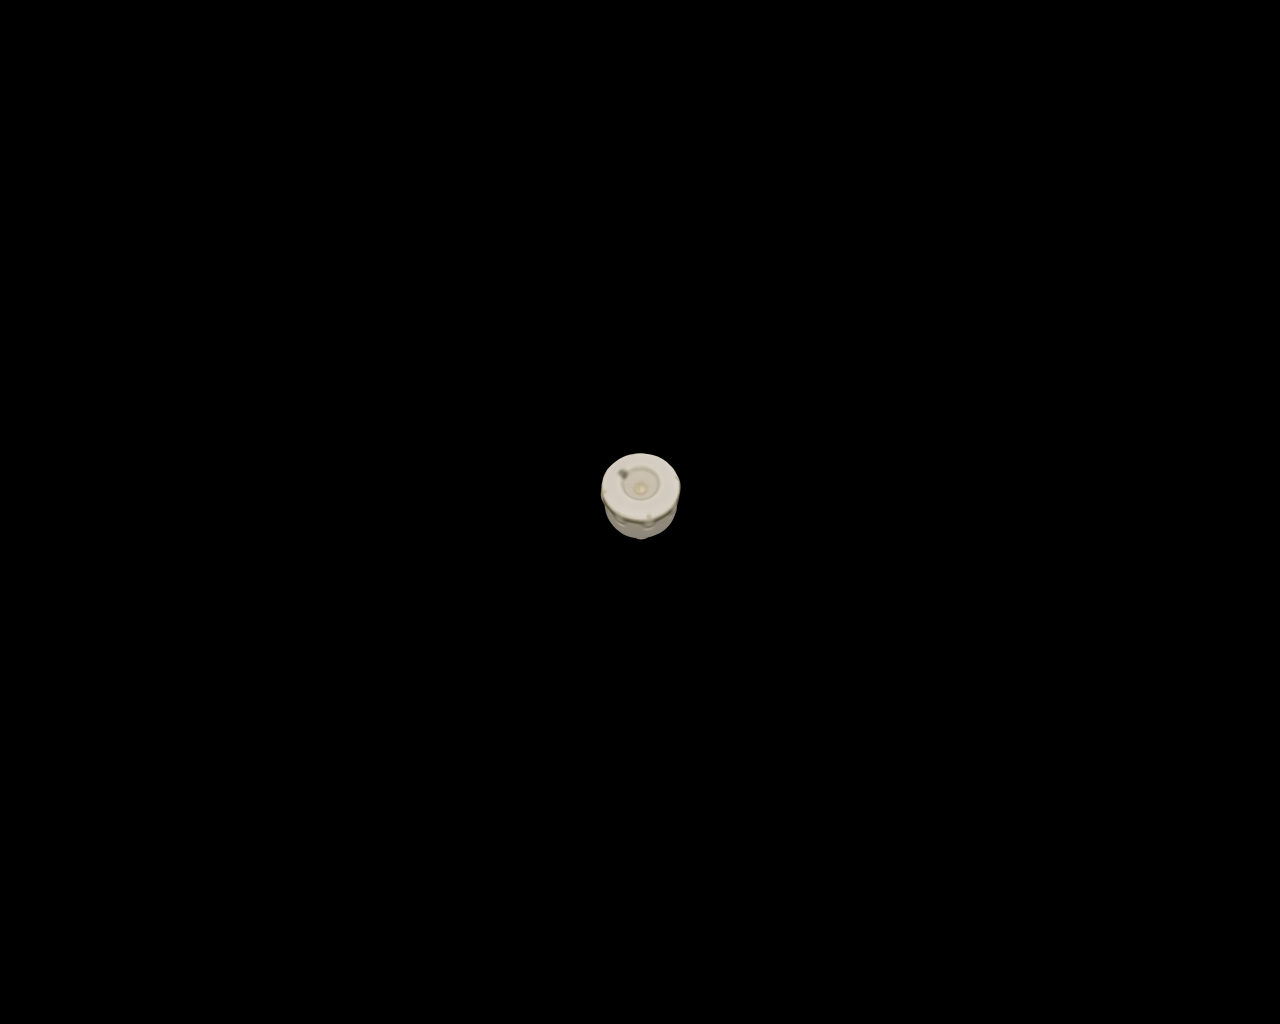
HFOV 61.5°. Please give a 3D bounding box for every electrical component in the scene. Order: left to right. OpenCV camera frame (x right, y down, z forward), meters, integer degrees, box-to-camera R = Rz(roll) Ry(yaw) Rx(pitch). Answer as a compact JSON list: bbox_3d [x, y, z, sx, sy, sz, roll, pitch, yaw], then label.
[{"bbox_3d":[0.001,-0.003,0.650,0.048,0.048,0.062,0,-28,0],"label":"electrical component"}]
